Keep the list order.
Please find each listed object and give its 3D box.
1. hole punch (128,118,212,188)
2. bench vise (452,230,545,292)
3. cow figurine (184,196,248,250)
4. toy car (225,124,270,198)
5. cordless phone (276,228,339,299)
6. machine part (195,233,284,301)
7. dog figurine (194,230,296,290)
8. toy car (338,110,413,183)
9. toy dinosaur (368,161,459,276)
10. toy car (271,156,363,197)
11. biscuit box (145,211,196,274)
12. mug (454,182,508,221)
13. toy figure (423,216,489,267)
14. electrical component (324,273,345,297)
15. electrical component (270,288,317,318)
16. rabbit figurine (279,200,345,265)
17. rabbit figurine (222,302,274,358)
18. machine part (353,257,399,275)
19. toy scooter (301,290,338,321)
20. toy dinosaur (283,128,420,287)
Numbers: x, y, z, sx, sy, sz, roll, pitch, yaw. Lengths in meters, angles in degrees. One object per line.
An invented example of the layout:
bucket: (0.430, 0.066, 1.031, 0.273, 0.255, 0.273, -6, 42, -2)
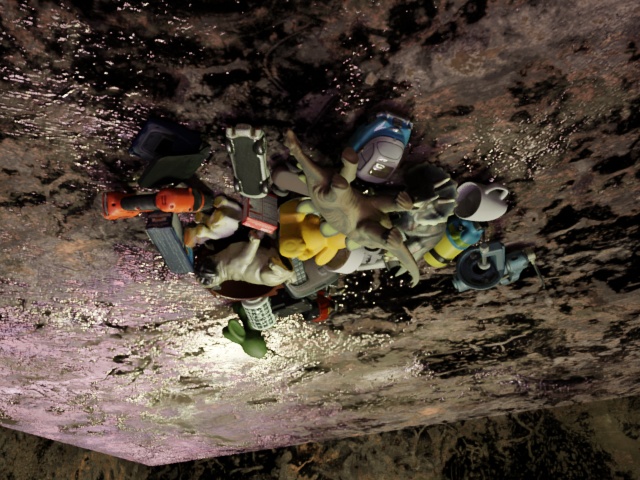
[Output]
hole punch: (-0.288, -0.163, 1.012, 0.116, 0.092, 0.142, -9, 157, -47)
bench vise: (0.441, 0.056, 1.355, 0.224, 0.129, 0.240, -11, 152, 13)
cow figurine: (-0.235, -0.028, 1.223, 0.098, 0.068, 0.167, 20, 142, -40)
toy car: (-0.139, -0.153, 1.051, 0.074, 0.056, 0.201, 3, 146, 3)
cordless phone: (-0.040, 0.037, 1.320, 0.146, 0.089, 0.184, -24, 112, -28)
machine part: (-0.198, 0.076, 1.362, 0.201, 0.087, 0.201, -9, 145, 10)
dog figurine: (-0.171, 0.074, 1.219, 0.190, 0.172, 0.121, -38, 180, 17)
toy car: (0.109, -0.162, 1.014, 0.109, 0.103, 0.161, 14, 145, -26)
toy dinosaur: (0.222, -0.036, 1.209, 0.192, 0.131, 0.404, -11, 152, 12)
toy car: (-0.004, -0.114, 1.121, 0.202, 0.053, 0.089, 15, 132, -19)
biscuit box: (-0.348, 0.007, 1.268, 0.063, 0.059, 0.202, -5, 146, 1)
mug: (0.364, -0.088, 1.176, 0.107, 0.081, 0.109, 8, 141, -36)
toy figure: (0.318, -0.002, 1.281, 0.082, 0.089, 0.180, 26, 140, -28)
electrical component: (0.040, 0.100, 1.415, 0.045, 0.102, 0.078, 9, 170, -13)
electrical component: (-0.069, 0.135, 1.436, 0.134, 0.115, 0.058, -23, 146, 27)
rabbit figurine: (-0.002, -0.004, 1.188, 0.173, 0.122, 0.162, -7, 152, 1)
rabbit figurine: (-0.196, 0.255, 1.555, 0.159, 0.170, 0.121, 11, 144, -21)
machine part: (0.144, 0.058, 1.407, 0.139, 0.039, 0.084, -12, 151, 10)
toy scooter: (-0.007, 0.182, 1.518, 0.135, 0.075, 0.184, 0, -176, -28)
toy dinosaur: (0.082, -0.042, 1.036, 0.471, 0.105, 0.199, 44, 156, -24)
